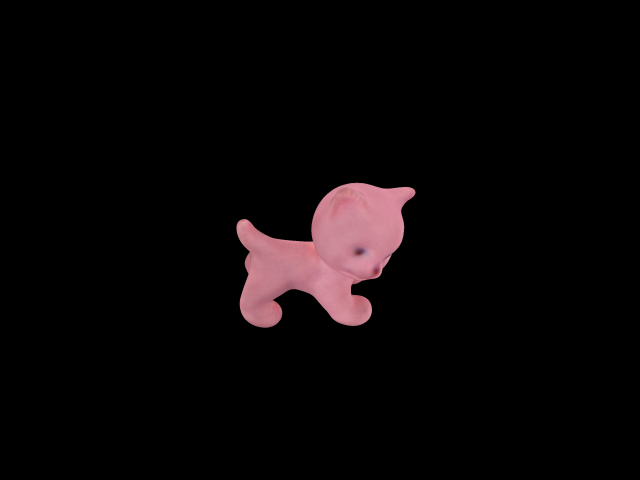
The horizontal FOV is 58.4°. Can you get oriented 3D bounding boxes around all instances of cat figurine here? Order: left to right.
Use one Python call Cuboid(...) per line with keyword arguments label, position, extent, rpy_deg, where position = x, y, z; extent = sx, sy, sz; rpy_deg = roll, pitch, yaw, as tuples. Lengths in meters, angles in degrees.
Cuboid(label="cat figurine", position=(0.004, 0.001, 0.400), extent=(0.128, 0.118, 0.067), rpy_deg=(-2, 47, -2))
